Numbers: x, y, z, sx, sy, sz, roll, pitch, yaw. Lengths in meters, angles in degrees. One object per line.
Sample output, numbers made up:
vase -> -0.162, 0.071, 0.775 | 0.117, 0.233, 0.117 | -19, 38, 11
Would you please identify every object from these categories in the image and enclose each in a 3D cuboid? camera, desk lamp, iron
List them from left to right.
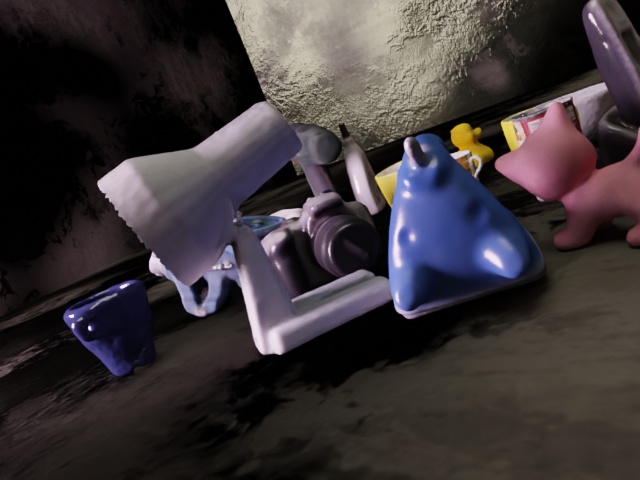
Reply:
desk lamp -> -0.067, -0.005, 0.530 | 0.203, 0.214, 0.117 | -24, 10, -11
camera -> 0.006, 0.002, 0.664 | 0.143, 0.101, 0.136 | -24, 10, -9
iron -> 0.110, -0.034, 0.504 | 0.118, 0.141, 0.258 | -19, 10, 16

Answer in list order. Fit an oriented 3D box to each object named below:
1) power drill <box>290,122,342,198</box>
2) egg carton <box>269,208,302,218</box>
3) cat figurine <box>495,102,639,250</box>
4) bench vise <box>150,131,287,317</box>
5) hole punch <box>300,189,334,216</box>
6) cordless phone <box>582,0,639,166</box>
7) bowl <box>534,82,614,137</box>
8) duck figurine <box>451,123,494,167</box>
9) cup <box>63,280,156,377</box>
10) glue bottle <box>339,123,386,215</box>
power drill -> -0.012, -0.116, 1.035 | 0.076, 0.208, 0.229 | -26, 10, -20
egg carton -> -0.069, -0.008, 0.986 | 0.107, 0.069, 0.150 | -26, 10, -20
cat figurine -> 0.214, -0.057, 0.466 | 0.067, 0.118, 0.127 | -29, 12, -34
bench vise -> -0.144, -0.018, 0.755 | 0.207, 0.220, 0.121 | -23, 10, -4
hole punch -> -0.014, -0.015, 0.834 | 0.101, 0.091, 0.109 | -19, 10, 17
cordless phone -> 0.300, -0.139, 0.522 | 0.093, 0.185, 0.148 | -13, 13, 43
bowl -> 0.400, -0.188, 0.905 | 0.167, 0.075, 0.167 | -22, 10, 4
duck figurine -> 0.277, -0.179, 1.102 | 0.105, 0.086, 0.077 | -26, 10, -19
cup -> -0.226, 0.106, 0.634 | 0.091, 0.095, 0.118 | -21, 10, 6
glue bottle -> 0.070, -0.131, 1.038 | 0.037, 0.173, 0.078 | -18, 11, 22
